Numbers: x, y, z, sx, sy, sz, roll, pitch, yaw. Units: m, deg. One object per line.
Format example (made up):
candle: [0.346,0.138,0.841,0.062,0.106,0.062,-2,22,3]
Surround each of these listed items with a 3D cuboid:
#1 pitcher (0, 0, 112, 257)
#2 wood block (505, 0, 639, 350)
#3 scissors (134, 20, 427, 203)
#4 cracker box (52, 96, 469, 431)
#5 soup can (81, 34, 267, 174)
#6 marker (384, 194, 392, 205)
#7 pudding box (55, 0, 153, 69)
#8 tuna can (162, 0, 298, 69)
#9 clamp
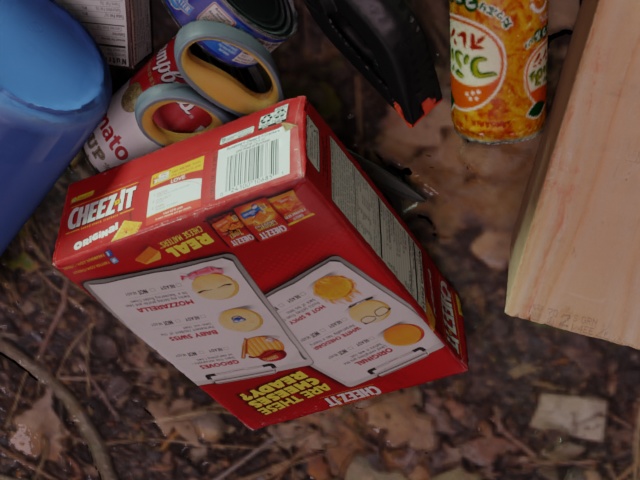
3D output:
pitcher: [-0.240,-0.049,0.650,0.243,0.148,0.145,-40,74,36]
wood block: [0.172,-0.055,0.589,0.090,0.090,0.206,14,119,6]
scissors: [-0.026,-0.054,0.632,0.096,0.016,0.201,-28,136,22]
cracker box: [-0.028,0.024,0.649,0.164,0.072,0.213,-19,138,23]
soup can: [-0.091,-0.078,0.657,0.102,0.068,0.068,-37,103,27]
marker: [-0.005,0.001,0.704,0.121,0.020,0.020,-28,107,25]
pudding box: [-0.151,-0.164,0.647,0.090,0.039,0.113,7,121,10]
tuna can: [-0.053,-0.141,0.606,0.034,0.086,0.086,-34,104,28]
clamp: [0.007,-0.145,0.569,0.036,0.165,0.210,-42,112,-6]
